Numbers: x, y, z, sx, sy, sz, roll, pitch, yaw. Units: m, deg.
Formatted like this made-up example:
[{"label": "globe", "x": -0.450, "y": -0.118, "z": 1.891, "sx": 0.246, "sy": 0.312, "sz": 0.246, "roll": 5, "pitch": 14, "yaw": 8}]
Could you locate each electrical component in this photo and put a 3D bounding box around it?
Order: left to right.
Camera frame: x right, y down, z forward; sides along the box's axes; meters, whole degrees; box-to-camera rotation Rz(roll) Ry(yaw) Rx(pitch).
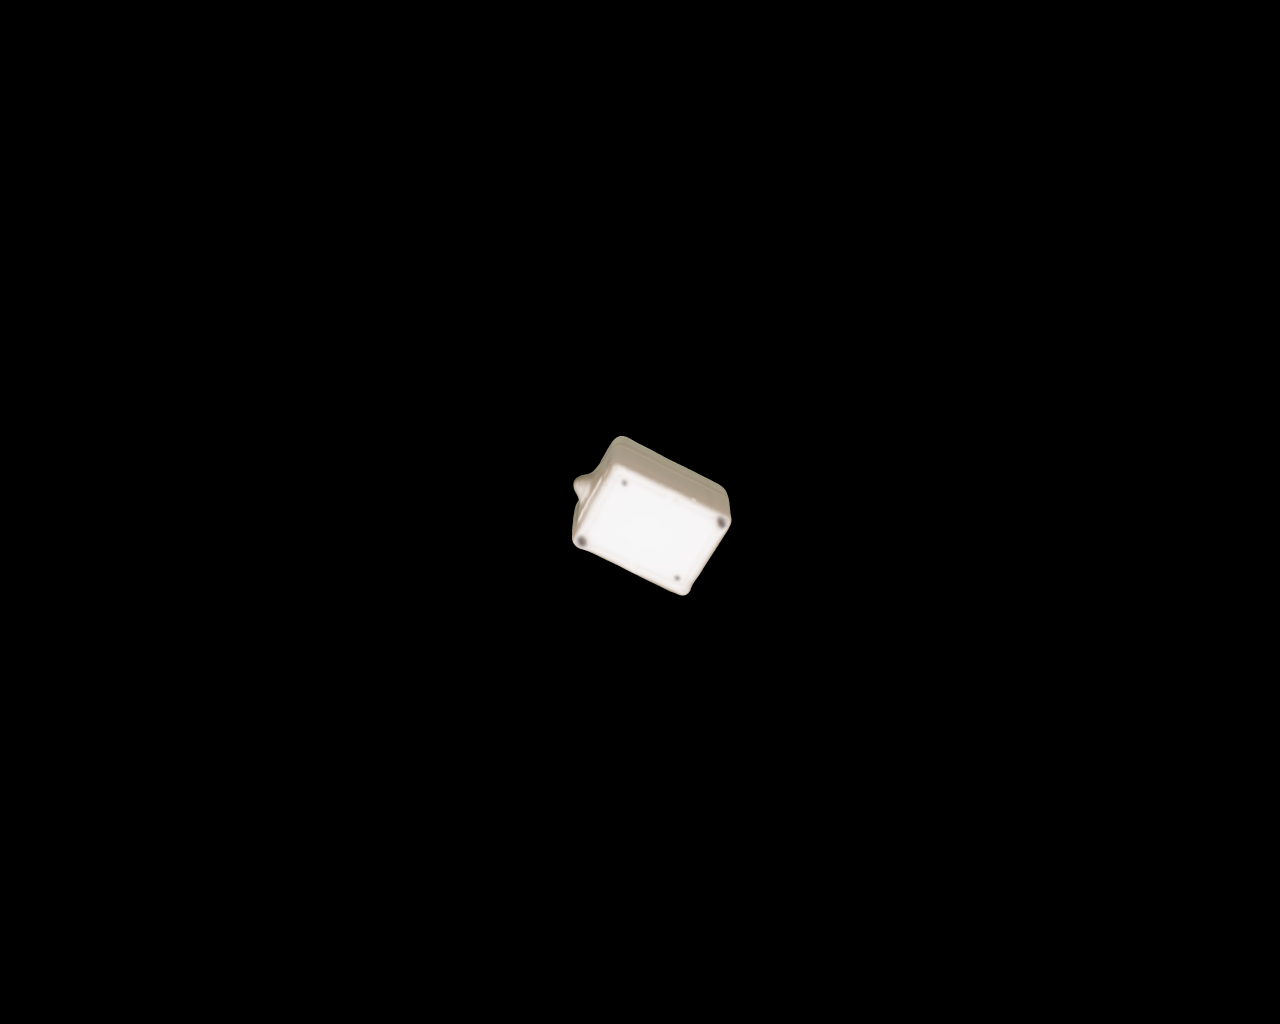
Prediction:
[{"label": "electrical component", "x": 0.001, "y": -0.003, "z": 0.650, "sx": 0.096, "sy": 0.061, "sz": 0.061, "roll": 26, "pitch": 21, "yaw": -11}]
